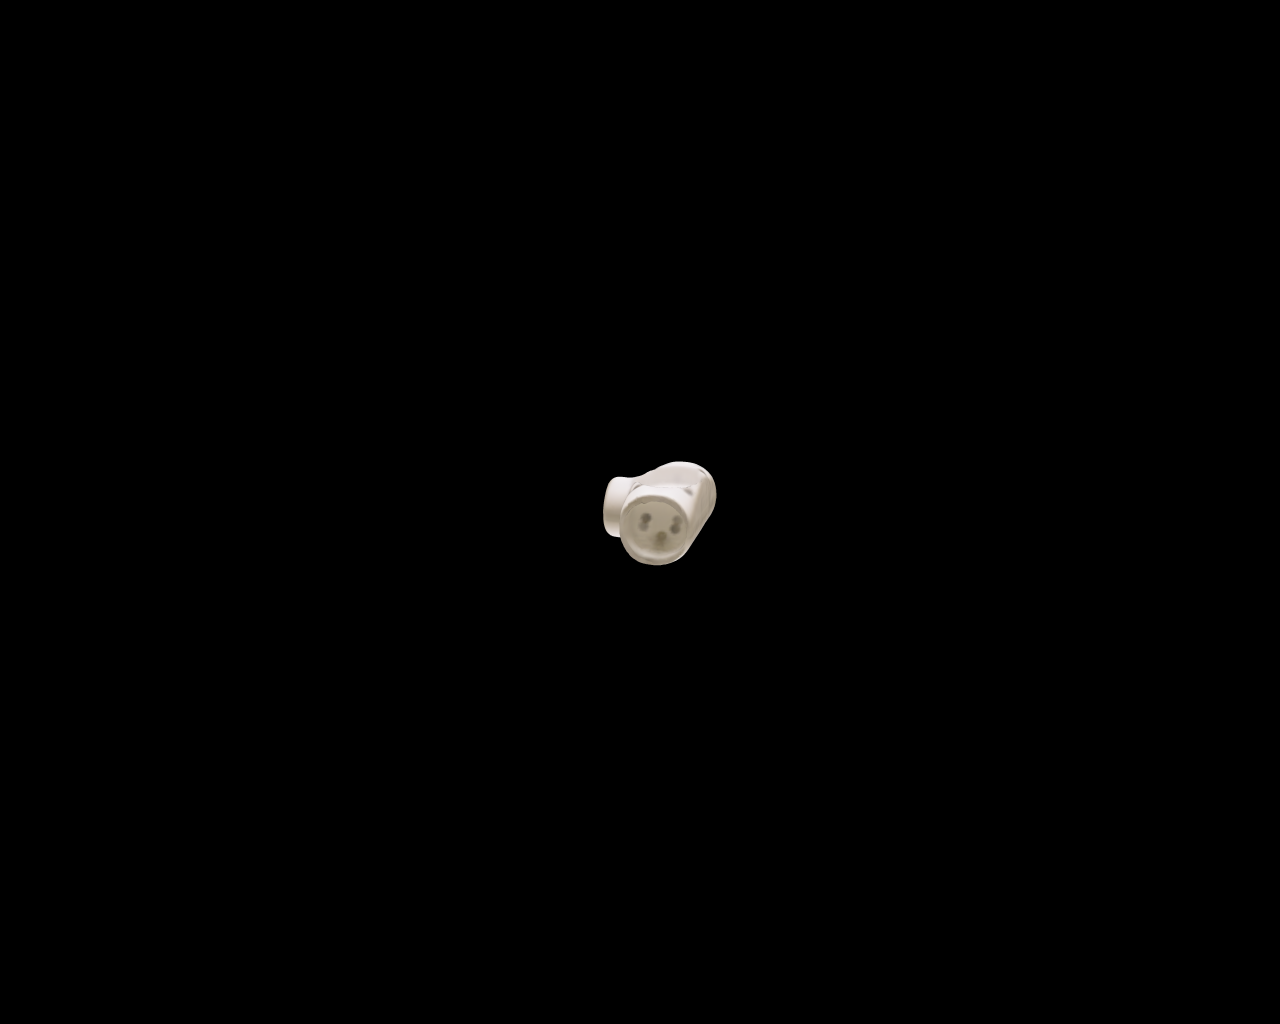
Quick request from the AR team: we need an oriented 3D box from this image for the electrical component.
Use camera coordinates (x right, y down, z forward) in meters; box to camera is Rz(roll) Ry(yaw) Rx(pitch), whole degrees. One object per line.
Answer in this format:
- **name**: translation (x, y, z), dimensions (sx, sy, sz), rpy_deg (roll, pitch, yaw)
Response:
- **electrical component**: translation (0.001, -0.003, 0.650), dimensions (0.079, 0.044, 0.077), rpy_deg (5, 19, 15)
